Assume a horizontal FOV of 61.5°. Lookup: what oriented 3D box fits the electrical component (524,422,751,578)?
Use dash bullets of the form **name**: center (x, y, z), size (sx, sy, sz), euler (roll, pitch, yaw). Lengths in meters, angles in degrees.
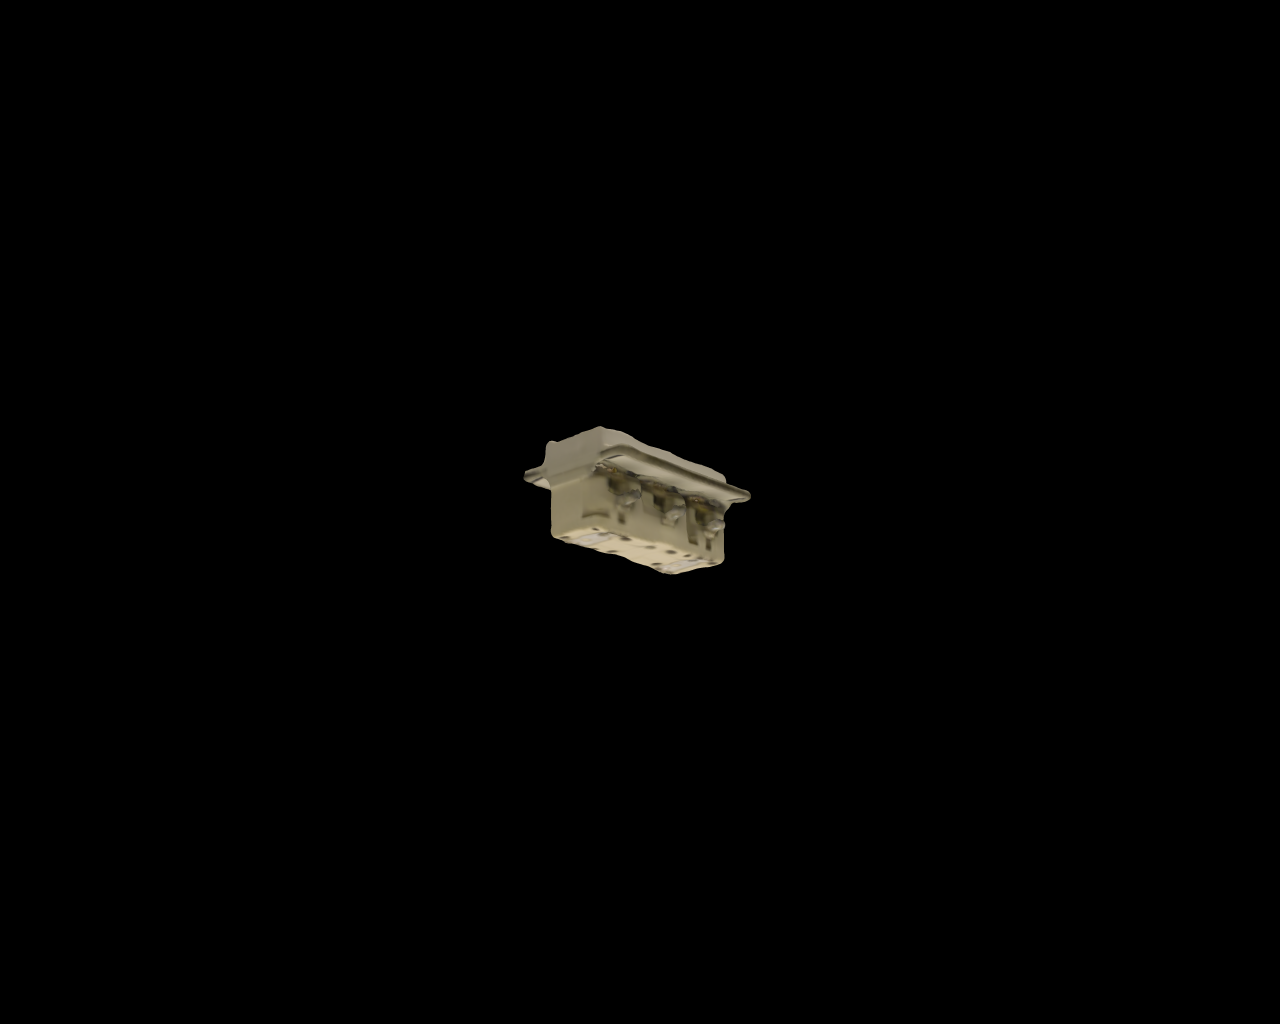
- **electrical component**: center (0.001, -0.003, 0.650), size (0.078, 0.063, 0.121), euler (-14, -22, 38)
